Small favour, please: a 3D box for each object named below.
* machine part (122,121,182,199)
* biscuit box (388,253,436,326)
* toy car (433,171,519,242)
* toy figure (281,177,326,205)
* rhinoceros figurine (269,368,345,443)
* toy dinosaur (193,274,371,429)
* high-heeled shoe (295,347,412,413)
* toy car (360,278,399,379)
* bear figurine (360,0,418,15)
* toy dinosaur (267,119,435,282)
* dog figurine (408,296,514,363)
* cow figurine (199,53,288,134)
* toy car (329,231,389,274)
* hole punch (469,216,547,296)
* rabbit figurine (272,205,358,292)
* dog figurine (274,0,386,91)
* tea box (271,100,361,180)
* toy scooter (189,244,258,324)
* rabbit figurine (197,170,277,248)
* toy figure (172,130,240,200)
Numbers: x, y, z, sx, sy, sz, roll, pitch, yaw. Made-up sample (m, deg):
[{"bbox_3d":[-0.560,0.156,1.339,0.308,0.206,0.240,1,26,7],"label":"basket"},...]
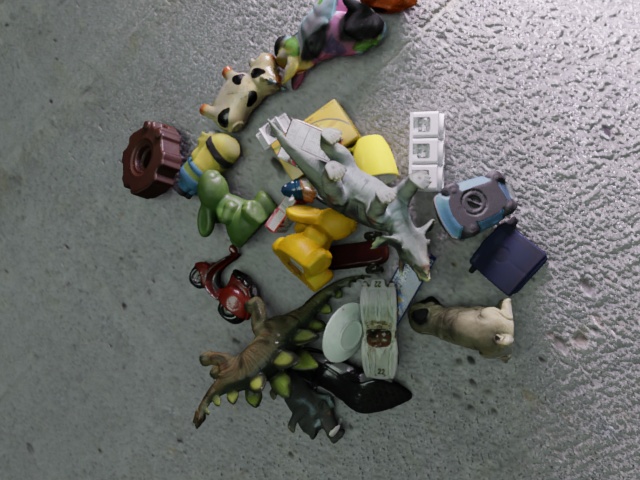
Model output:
[{"bbox_3d":[-0.390,-0.182,1.233,0.179,0.056,0.179,-8,76,38],"label":"machine part"},{"bbox_3d":[0.165,0.110,1.108,0.059,0.063,0.202,30,101,12],"label":"biscuit box"},{"bbox_3d":[0.291,-0.065,1.040,0.162,0.103,0.109,-25,85,-9],"label":"toy car"},{"bbox_3d":[-0.003,-0.103,1.122,0.154,0.064,0.057,8,105,-18],"label":"toy figure"},{"bbox_3d":[-0.025,0.363,1.176,0.112,0.073,0.190,-40,79,4],"label":"rhinoceros figurine"},{"bbox_3d":[-0.092,0.217,1.132,0.199,0.105,0.471,33,76,38],"label":"toy dinosaur"},{"bbox_3d":[0.066,0.292,1.160,0.249,0.145,0.086,13,107,-13],"label":"high-heeled shoe"},{"bbox_3d":[0.118,0.175,1.062,0.074,0.056,0.201,-1,95,15],"label":"toy car"},{"bbox_3d":[0.141,-0.555,1.058,0.120,0.132,0.195,10,100,-9],"label":"bear figurine"},{"bbox_3d":[0.072,-0.084,1.023,0.405,0.192,0.131,35,60,16],"label":"toy dinosaur"},{"bbox_3d":[0.264,0.167,1.030,0.191,0.172,0.121,2,83,10],"label":"dog figurine"},{"bbox_3d":[-0.160,-0.321,1.176,0.127,0.085,0.195,39,100,18],"label":"cow figurine"},{"bbox_3d":[0.048,0.036,1.145,0.202,0.053,0.089,-9,74,18],"label":"toy car"},{"bbox_3d":[0.362,0.037,1.035,0.116,0.092,0.142,41,106,15],"label":"hole punch"},{"bbox_3d":[-0.002,-0.003,1.102,0.173,0.121,0.163,-43,55,-13],"label":"rabbit figurine"},{"bbox_3d":[0.008,-0.398,1.114,0.192,0.108,0.219,37,106,9],"label":"dog figurine"},{"bbox_3d":[-0.006,-0.207,1.143,0.170,0.068,0.098,-34,83,14],"label":"tea box"},{"bbox_3d":[-0.203,0.091,1.213,0.184,0.075,0.135,42,101,16],"label":"toy scooter"},{"bbox_3d":[-0.203,-0.076,1.185,0.170,0.121,0.159,44,125,-4],"label":"rabbit figurine"},{"bbox_3d":[-0.254,-0.166,1.213,0.089,0.082,0.180,44,101,10],"label":"toy figure"}]
